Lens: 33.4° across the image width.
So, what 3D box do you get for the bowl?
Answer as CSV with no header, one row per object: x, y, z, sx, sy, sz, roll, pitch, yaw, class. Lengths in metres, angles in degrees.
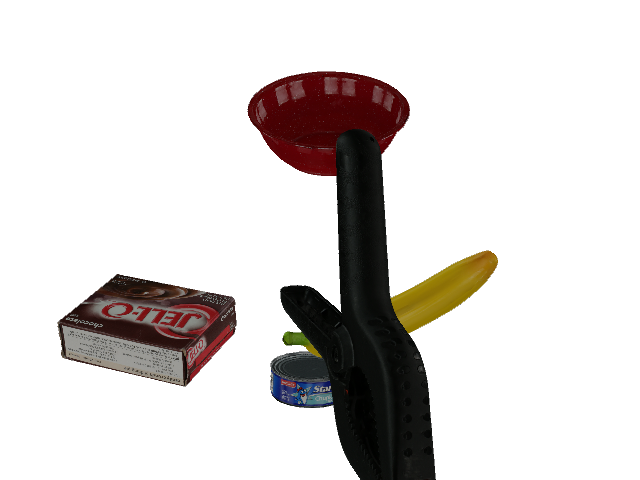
0.008,-0.111,1.076,0.162,0.055,0.162,0,35,0,bowl

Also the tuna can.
-0.012,0.150,1.154,0.086,0.034,0.086,1,14,-1,tuna can

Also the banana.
0.068,0.064,0.938,0.198,0.037,0.069,-24,-16,9,banana

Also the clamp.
0.025,0.053,0.599,0.036,0.210,0.165,-3,-44,-19,clamp

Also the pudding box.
-0.135,0.069,0.844,0.114,0.039,0.090,8,25,19,pudding box
